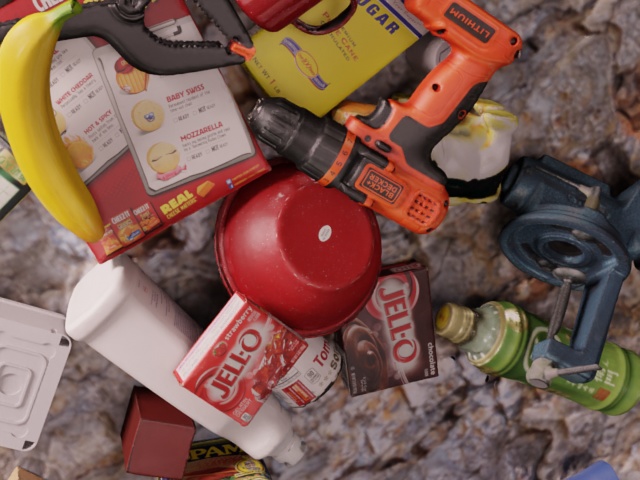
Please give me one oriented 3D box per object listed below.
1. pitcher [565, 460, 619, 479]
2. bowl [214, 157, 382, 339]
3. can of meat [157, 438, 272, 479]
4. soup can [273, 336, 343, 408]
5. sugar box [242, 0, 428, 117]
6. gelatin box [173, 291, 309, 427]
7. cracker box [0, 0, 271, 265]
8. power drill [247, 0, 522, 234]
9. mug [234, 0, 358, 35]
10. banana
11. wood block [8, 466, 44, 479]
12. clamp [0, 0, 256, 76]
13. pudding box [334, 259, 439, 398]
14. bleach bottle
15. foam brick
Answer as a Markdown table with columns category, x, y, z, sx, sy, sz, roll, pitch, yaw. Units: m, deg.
| category | x | y | z | sx | sy | sz | roll | pitch | yaw |
| --- | --- | --- | --- | --- | --- | --- | --- | --- | --- |
| pitcher | 0.209 | 0.334 | 1.071 | 0.242 | 0.145 | 0.149 | -23 | 98 | -4 |
| bowl | -0.006 | 0.001 | 0.911 | 0.161 | 0.055 | 0.162 | 5 | 78 | -25 |
| can of meat | -0.094 | 0.226 | 0.973 | 0.102 | 0.084 | 0.057 | -7 | 107 | -13 |
| soup can | -0.036 | 0.095 | 0.958 | 0.068 | 0.068 | 0.102 | -43 | 111 | 0 |
| sugar box | 0.020 | -0.181 | 0.906 | 0.176 | 0.048 | 0.093 | -39 | 111 | 0 |
| gelatin box | -0.065 | 0.099 | 0.876 | 0.073 | 0.030 | 0.089 | 38 | 89 | -28 |
| cracker box | -0.161 | -0.114 | 0.864 | 0.164 | 0.072 | 0.213 | -30 | 110 | -6 |
| power drill | 0.059 | -0.118 | 0.861 | 0.184 | 0.057 | 0.188 | 29 | 102 | -17 |
| mug | -0.020 | -0.208 | 0.830 | 0.082 | 0.093 | 0.117 | -32 | 124 | 21 |
| banana | -0.201 | -0.084 | 0.786 | 0.070 | 0.037 | 0.198 | 15 | 127 | 20 |
| wood block | -0.206 | 0.303 | 0.963 | 0.206 | 0.091 | 0.090 | 33 | 95 | -21 |
| clamp | -0.141 | -0.191 | 0.788 | 0.209 | 0.036 | 0.165 | 15 | 107 | -18 |
| pudding box | 0.059 | 0.081 | 0.996 | 0.090 | 0.039 | 0.113 | -12 | 109 | -13 |
| bleach bottle | -0.105 | 0.119 | 0.929 | 0.068 | 0.102 | 0.250 | -43 | 111 | 8 |
| foam brick | -0.144 | 0.170 | 0.947 | 0.051 | 0.078 | 0.053 | 13 | 102 | -17 |
